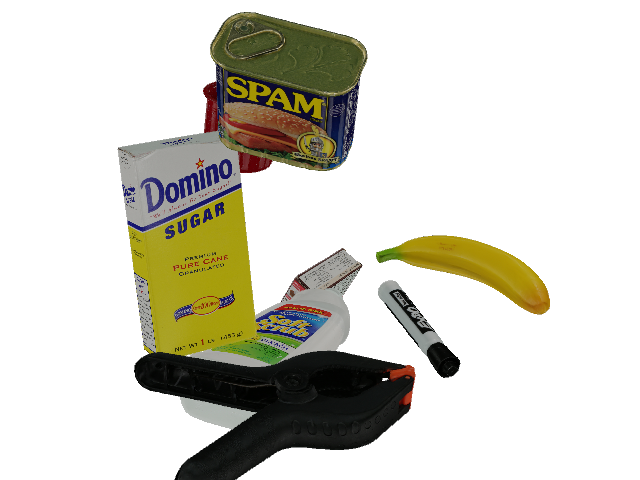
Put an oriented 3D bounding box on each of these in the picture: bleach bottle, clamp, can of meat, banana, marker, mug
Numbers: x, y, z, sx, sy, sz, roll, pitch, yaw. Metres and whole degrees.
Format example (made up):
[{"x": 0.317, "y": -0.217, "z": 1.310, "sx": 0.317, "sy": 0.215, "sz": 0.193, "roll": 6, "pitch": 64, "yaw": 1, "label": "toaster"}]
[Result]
[{"x": -0.040, "y": 0.103, "z": 1.073, "sx": 0.103, "sy": 0.068, "sz": 0.250, "roll": 12, "pitch": 23, "yaw": 17, "label": "bleach bottle"}, {"x": -0.021, "y": 0.103, "z": 0.629, "sx": 0.171, "sy": 0.039, "sz": 0.120, "roll": -3, "pitch": 36, "yaw": -11, "label": "clamp"}, {"x": -0.023, "y": -0.100, "z": 0.737, "sx": 0.102, "sy": 0.057, "sz": 0.084, "roll": 16, "pitch": -37, "yaw": 8, "label": "can of meat"}, {"x": 0.150, "y": 0.029, "z": 1.037, "sx": 0.198, "sy": 0.037, "sz": 0.069, "roll": 16, "pitch": 45, "yaw": 41, "label": "banana"}, {"x": 0.076, "y": 0.068, "z": 0.827, "sx": 0.020, "sy": 0.020, "sz": 0.121, "roll": 0, "pitch": 27, "yaw": -22, "label": "marker"}, {"x": -0.087, "y": -0.133, "z": 1.221, "sx": 0.093, "sy": 0.081, "sz": 0.117, "roll": 14, "pitch": 27, "yaw": 11, "label": "mug"}]

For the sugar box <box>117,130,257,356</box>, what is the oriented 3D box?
[{"x": -0.108, "y": 0.004, "z": 0.886, "sx": 0.093, "sy": 0.176, "sz": 0.048, "roll": -14, "pitch": 20, "yaw": -27, "label": "sugar box"}]

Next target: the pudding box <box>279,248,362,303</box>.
[{"x": -0.007, "y": 0.066, "z": 1.258, "sx": 0.039, "sy": 0.090, "sz": 0.113, "roll": 38, "pitch": 32, "yaw": 13, "label": "pudding box"}]
